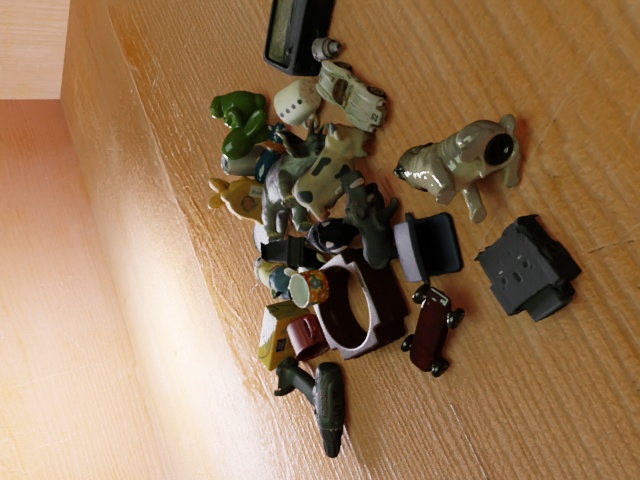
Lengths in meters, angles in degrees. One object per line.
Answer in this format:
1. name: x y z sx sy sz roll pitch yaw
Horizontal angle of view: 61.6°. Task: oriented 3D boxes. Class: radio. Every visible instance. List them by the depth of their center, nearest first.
1. radio: -0.043 -0.465 1.127 0.131 0.073 0.229 46 134 40

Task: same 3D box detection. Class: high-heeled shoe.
1. high-heeled shoe: -0.002 -0.003 1.128 0.249 0.145 0.086 -14 87 54

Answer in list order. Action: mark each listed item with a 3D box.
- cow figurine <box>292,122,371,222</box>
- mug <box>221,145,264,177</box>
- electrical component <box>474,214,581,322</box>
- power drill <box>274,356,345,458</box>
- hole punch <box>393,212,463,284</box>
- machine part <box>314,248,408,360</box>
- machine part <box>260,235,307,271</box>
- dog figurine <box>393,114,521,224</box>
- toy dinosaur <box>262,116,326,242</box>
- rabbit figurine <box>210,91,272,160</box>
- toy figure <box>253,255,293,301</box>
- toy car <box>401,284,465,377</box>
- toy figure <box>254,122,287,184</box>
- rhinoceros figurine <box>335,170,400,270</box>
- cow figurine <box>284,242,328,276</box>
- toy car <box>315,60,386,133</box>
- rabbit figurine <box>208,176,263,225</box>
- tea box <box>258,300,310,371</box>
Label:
1. cow figurine: 0.025 -0.144 1.056 0.127 0.195 0.085 42 -174 -12
2. mug: -0.207 -0.202 1.404 0.110 0.107 0.080 -14 86 54
3. electrical component: 0.303 0.047 0.781 0.134 0.058 0.114 61 144 25
4. power drill: -0.024 0.390 1.312 0.208 0.086 0.231 23 115 48
5. hole punch: 0.171 0.017 0.940 0.116 0.092 0.142 -20 85 59
6. machine part: 0.077 0.130 1.104 0.201 0.087 0.201 -43 62 51
7. machine part: -0.084 0.029 1.239 0.139 0.039 0.084 0 93 43
8. dog figurine: 0.209 -0.138 0.846 0.172 0.121 0.191 -48 34 11
9. toy dinosaur: -0.075 -0.122 1.237 0.404 0.131 0.192 135 131 -56
10. rabbit figurine: -0.186 -0.273 1.335 0.159 0.121 0.170 -6 64 21
11. toy figure: -0.107 0.099 1.366 0.180 0.082 0.089 36 125 42
12. toy car: 0.199 0.158 0.946 0.089 0.053 0.201 38 140 35
13. toy figure: -0.115 -0.210 1.301 0.058 0.064 0.154 -88 21 -74
14. rhinoceros figurine: 0.092 -0.039 1.010 0.073 0.112 0.190 -9 102 58
15. cow figurine: -0.035 0.049 1.259 0.167 0.068 0.098 49 130 33
16. toy car: 0.059 -0.282 1.044 0.202 0.056 0.073 50 136 36
17. rabbit figurine: -0.211 -0.112 1.410 0.173 0.162 0.121 -128 40 -68
18. tea box: -0.094 0.240 1.369 0.068 0.098 0.169 43 133 42
